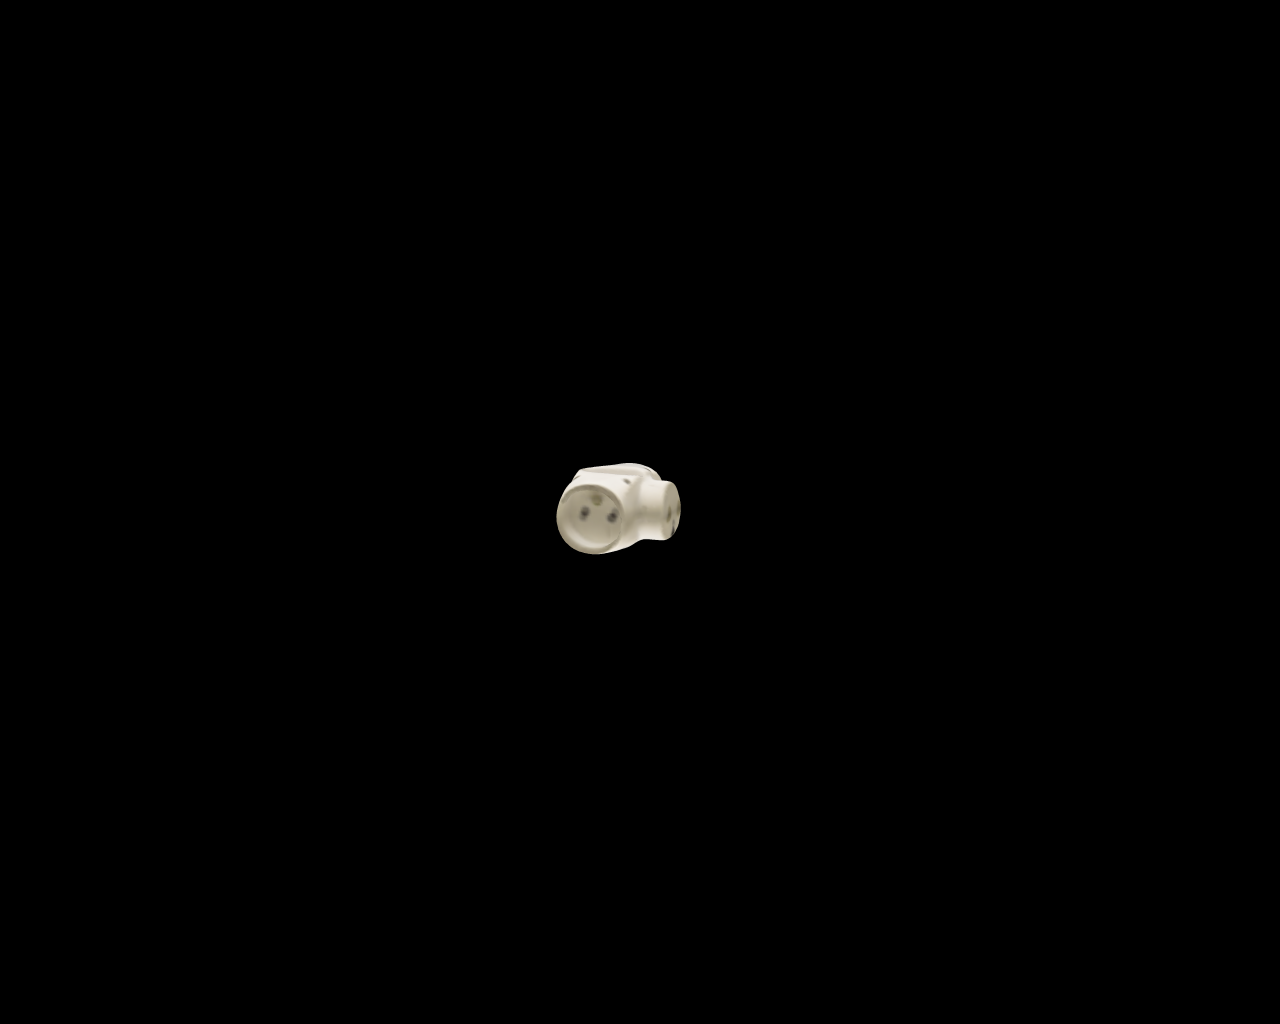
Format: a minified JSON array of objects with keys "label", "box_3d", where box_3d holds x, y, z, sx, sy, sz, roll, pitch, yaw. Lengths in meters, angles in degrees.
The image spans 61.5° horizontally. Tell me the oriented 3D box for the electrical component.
[{"label":"electrical component","box_3d":[0.001,-0.003,0.650,0.079,0.043,0.077,4,13,19]}]
